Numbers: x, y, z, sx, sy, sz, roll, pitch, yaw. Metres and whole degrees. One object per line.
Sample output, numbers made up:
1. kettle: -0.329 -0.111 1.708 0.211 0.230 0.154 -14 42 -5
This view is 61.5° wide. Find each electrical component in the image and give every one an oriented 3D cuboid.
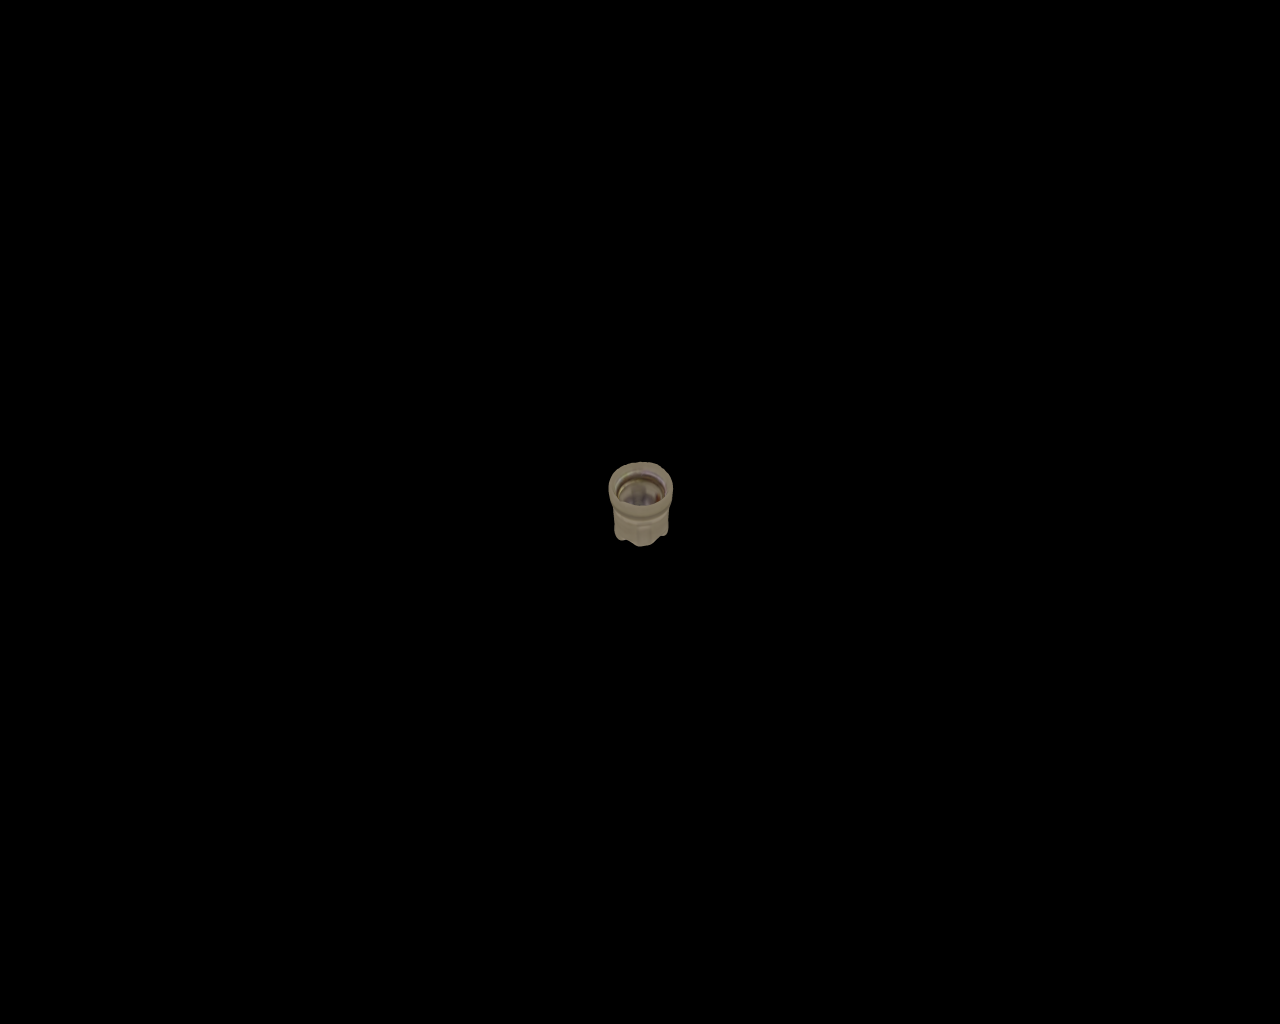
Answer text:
1. electrical component: 0.001 -0.003 0.650 0.040 0.040 0.046 0 -41 0
